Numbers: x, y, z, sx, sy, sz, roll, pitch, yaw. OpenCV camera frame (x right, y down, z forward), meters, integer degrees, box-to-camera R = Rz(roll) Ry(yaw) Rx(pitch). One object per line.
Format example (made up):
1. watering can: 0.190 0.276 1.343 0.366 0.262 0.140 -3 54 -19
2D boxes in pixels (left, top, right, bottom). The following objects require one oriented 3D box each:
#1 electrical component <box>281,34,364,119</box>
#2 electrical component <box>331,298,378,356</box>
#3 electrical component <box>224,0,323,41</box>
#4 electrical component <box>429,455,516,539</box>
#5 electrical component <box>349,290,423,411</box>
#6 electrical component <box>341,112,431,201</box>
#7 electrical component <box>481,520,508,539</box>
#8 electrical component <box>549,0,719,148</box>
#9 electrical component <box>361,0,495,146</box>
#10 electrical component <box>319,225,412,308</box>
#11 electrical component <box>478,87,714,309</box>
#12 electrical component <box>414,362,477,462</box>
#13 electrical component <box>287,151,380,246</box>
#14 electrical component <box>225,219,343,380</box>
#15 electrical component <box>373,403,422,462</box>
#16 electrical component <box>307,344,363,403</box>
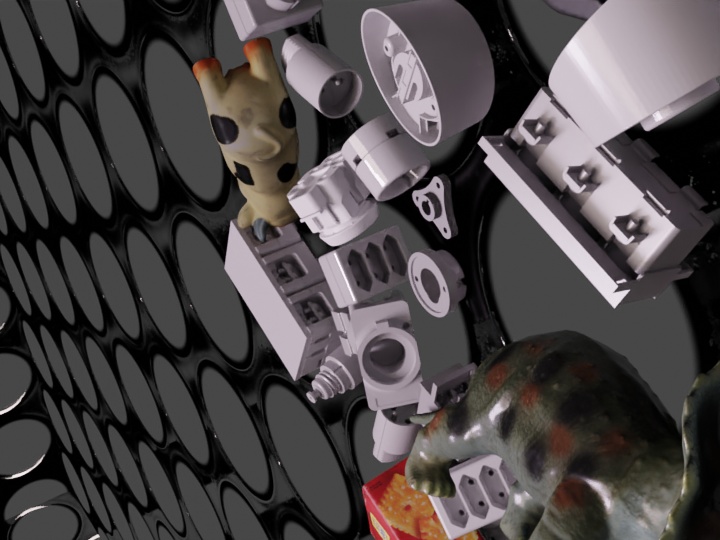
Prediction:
1. electrical component: -0.037 -0.162 0.884 0.081 0.043 0.043 45 147 40
2. electrical component: 0.006 0.054 0.982 0.055 0.048 0.066 11 121 69
3. electrical component: -0.064 -0.224 0.859 0.077 0.066 0.047 -18 95 65
4. electrical component: 0.104 0.170 0.862 0.047 0.083 0.076 64 -168 6
5. electrical component: 0.023 0.069 0.922 0.055 0.050 0.089 -105 4 -79
6. electrical component: 0.021 -0.086 0.823 0.047 0.055 0.055 57 153 13
7. electrical component: 0.114 0.209 0.910 0.035 0.035 0.061 -5 108 64
8. electrical component: 0.141 -0.105 0.521 0.064 0.099 0.099 60 155 1
9. electrical component: 0.043 -0.134 0.725 0.099 0.064 0.099 44 147 40
10. electrical component: 0.000 0.000 0.921 0.077 0.066 0.047 -21 92 65
11. electrical component: 0.136 -0.046 0.615 0.121 0.079 0.063 53 130 27
12. electrical component: 0.082 0.120 0.891 0.063 0.042 0.081 48 150 33
13. electrical component: -0.020 -0.058 0.911 0.058 0.078 0.057 -20 113 38
14. electrical component: -0.071 0.020 1.082 0.150 0.062 0.089 55 153 23
15. electrical component: 0.035 0.149 1.005 0.043 0.043 0.081 51 151 30
16. electrical component: -0.019 0.099 1.036 0.040 0.078 0.040 39 153 24
